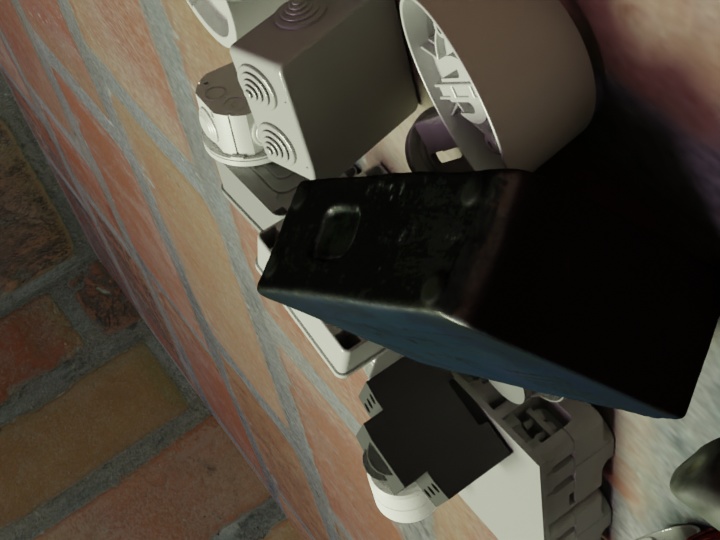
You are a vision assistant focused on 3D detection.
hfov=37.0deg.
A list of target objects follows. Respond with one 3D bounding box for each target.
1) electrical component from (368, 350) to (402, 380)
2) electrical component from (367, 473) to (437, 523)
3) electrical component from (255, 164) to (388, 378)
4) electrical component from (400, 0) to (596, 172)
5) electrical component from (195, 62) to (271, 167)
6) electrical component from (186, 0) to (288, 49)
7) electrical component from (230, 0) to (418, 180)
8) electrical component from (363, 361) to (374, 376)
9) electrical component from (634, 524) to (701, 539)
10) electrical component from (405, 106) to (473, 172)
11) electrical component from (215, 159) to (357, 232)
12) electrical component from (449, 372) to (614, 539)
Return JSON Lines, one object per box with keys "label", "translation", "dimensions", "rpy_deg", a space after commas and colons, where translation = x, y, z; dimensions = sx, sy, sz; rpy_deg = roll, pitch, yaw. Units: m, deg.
{"label": "electrical component", "translation": [0.057, 0.067, 0.789], "dimensions": [0.076, 0.083, 0.047], "rpy_deg": [4, 138, 22]}
{"label": "electrical component", "translation": [0.050, 0.132, 0.827], "dimensions": [0.052, 0.138, 0.073], "rpy_deg": [9, 144, 19]}
{"label": "electrical component", "translation": [0.000, 0.000, 0.748], "dimensions": [0.108, 0.109, 0.056], "rpy_deg": [52, 161, 18]}
{"label": "electrical component", "translation": [0.057, -0.087, 0.485], "dimensions": [0.099, 0.064, 0.099], "rpy_deg": [51, 163, 22]}
{"label": "electrical component", "translation": [-0.085, -0.121, 0.823], "dimensions": [0.080, 0.080, 0.051], "rpy_deg": [45, 155, 38]}
{"label": "electrical component", "translation": [-0.083, -0.204, 0.685], "dimensions": [0.108, 0.060, 0.108], "rpy_deg": [53, 167, 18]}
{"label": "electrical component", "translation": [-0.020, -0.109, 0.614], "dimensions": [0.048, 0.100, 0.099], "rpy_deg": [28, 150, 37]}
{"label": "electrical component", "translation": [0.025, 0.081, 0.950], "dimensions": [0.077, 0.044, 0.079], "rpy_deg": [57, 165, 1]}
{"label": "electrical component", "translation": [0.172, 0.195, 0.631], "dimensions": [0.064, 0.099, 0.099], "rpy_deg": [62, 165, 6]}
{"label": "electrical component", "translation": [0.055, -0.067, 0.570], "dimensions": [0.066, 0.048, 0.055], "rpy_deg": [60, 157, -11]}
{"label": "electrical component", "translation": [-0.055, -0.065, 0.844], "dimensions": [0.113, 0.078, 0.057], "rpy_deg": [45, 157, 38]}
{"label": "electrical component", "translation": [0.115, 0.128, 0.740], "dimensions": [0.105, 0.060, 0.186], "rpy_deg": [46, 161, 36]}
